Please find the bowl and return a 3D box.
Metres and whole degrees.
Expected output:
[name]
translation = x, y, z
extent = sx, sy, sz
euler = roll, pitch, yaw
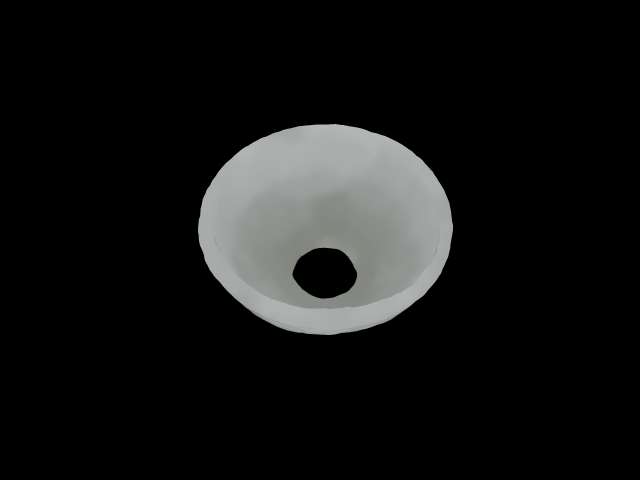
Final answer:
[bowl]
translation = 0.004, 0.001, 0.400
extent = 0.167, 0.075, 0.167
euler = 0, 54, 0
